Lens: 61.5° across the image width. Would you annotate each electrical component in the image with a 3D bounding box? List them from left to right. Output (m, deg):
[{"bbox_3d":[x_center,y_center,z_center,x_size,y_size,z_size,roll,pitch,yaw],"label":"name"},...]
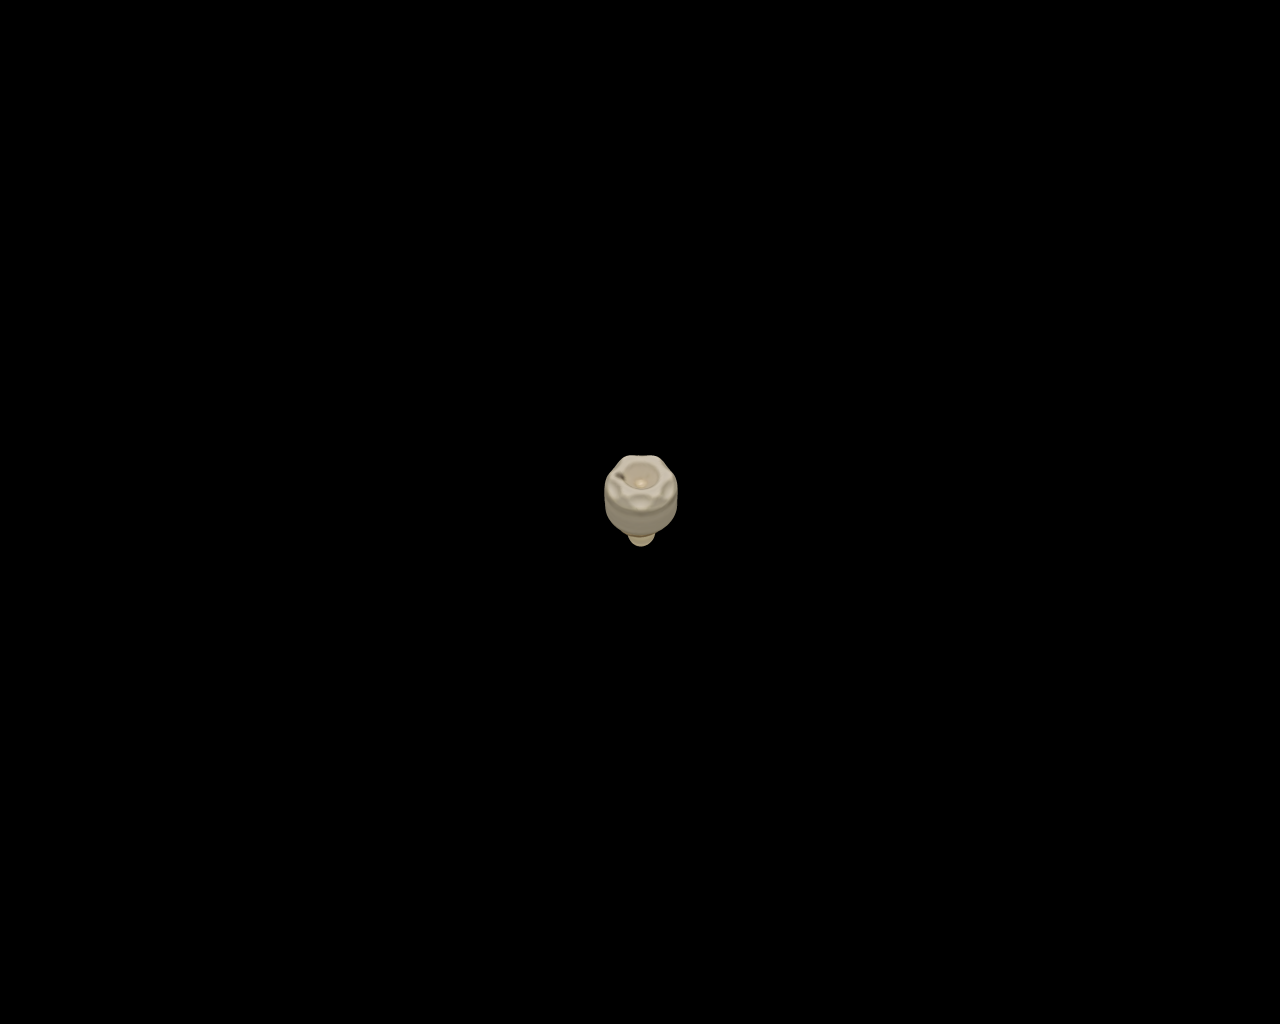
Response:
[{"bbox_3d":[0.001,-0.003,0.650,0.043,0.043,0.062,0,-40,0],"label":"electrical component"}]
